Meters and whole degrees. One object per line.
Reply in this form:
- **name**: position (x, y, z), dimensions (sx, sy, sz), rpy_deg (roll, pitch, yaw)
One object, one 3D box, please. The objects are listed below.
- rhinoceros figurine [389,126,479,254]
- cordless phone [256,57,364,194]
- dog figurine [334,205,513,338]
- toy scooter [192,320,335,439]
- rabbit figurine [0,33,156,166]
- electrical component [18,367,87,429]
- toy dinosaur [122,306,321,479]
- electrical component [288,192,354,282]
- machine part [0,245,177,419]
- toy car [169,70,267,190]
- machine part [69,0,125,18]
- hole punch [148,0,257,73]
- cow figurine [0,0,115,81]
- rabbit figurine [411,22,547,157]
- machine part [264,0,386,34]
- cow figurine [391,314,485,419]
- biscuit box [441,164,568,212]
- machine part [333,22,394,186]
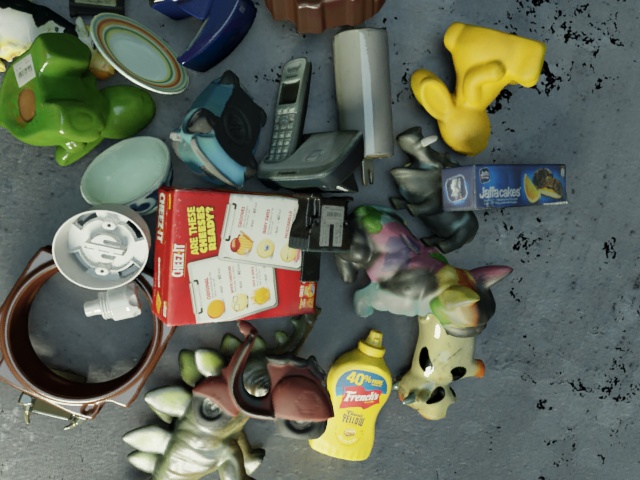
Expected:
- **rhinoceros figurine**: position (0.164, -0.070, 0.772), dimensions (0.112, 0.073, 0.190), rpy_deg (-34, 102, -3)
- **cordless phone**: position (-0.007, -0.154, 0.709), dimensions (0.088, 0.147, 0.184), rpy_deg (9, 86, -48)
- **dog figurine**: position (0.132, 0.035, 0.702), dimensions (0.108, 0.219, 0.191), rpy_deg (-29, 104, -34)
- **toy scooter**: position (-0.067, 0.176, 0.689), dimensions (0.184, 0.075, 0.135), rpy_deg (9, 82, -3)
- **rabbit figurine**: position (-0.287, -0.151, 0.662), dimensions (0.159, 0.170, 0.121), rpy_deg (-25, 82, 31)
- **electrical component**: position (-0.366, 0.220, 0.746), dimensions (0.102, 0.045, 0.078), rpy_deg (12, 67, -13)
- **toy dinosaur**: position (-0.159, 0.267, 0.756), dimensions (0.198, 0.105, 0.471), rpy_deg (38, 81, -4)
- **electrical component**: position (-0.001, -0.002, 0.699), dimensions (0.075, 0.048, 0.119), rpy_deg (7, 90, -37)
- **machine part**: position (-0.301, 0.112, 0.703), dimensions (0.201, 0.087, 0.201), rpy_deg (30, 82, -10)
- **toy car**: position (-0.140, -0.138, 0.697), dimensions (0.103, 0.162, 0.109), rpy_deg (-14, 140, 29)
- **machine part**: position (-0.286, -0.355, 0.685), dimensions (0.084, 0.039, 0.138), rpy_deg (-2, 98, -6)
- **hole punch**: position (-0.135, -0.271, 0.676), dimensions (0.116, 0.142, 0.092), rpy_deg (-18, 98, 8)
- **cow figurine**: position (-0.343, -0.255, 0.678), dimensions (0.167, 0.068, 0.098), rpy_deg (6, 86, -11)
- **rabbit figurine**: position (0.211, -0.203, 0.747), dimensions (0.162, 0.122, 0.173), rpy_deg (8, 115, -7)
- **machine part**: position (0.003, -0.351, 0.688), dimensions (0.179, 0.056, 0.179), rpy_deg (-1, 72, 3)
- **cow figurine**: position (0.175, 0.175, 0.801), dimensions (0.127, 0.085, 0.194), rpy_deg (1, 100, -15)
- **biscuit box**: position (0.261, -0.075, 0.753), dimensions (0.202, 0.063, 0.059), rpy_deg (-6, 95, -33)
- **machine part**: position (0.060, -0.197, 0.740), dimensions (0.079, 0.079, 0.243), rpy_deg (-6, 97, -8)
